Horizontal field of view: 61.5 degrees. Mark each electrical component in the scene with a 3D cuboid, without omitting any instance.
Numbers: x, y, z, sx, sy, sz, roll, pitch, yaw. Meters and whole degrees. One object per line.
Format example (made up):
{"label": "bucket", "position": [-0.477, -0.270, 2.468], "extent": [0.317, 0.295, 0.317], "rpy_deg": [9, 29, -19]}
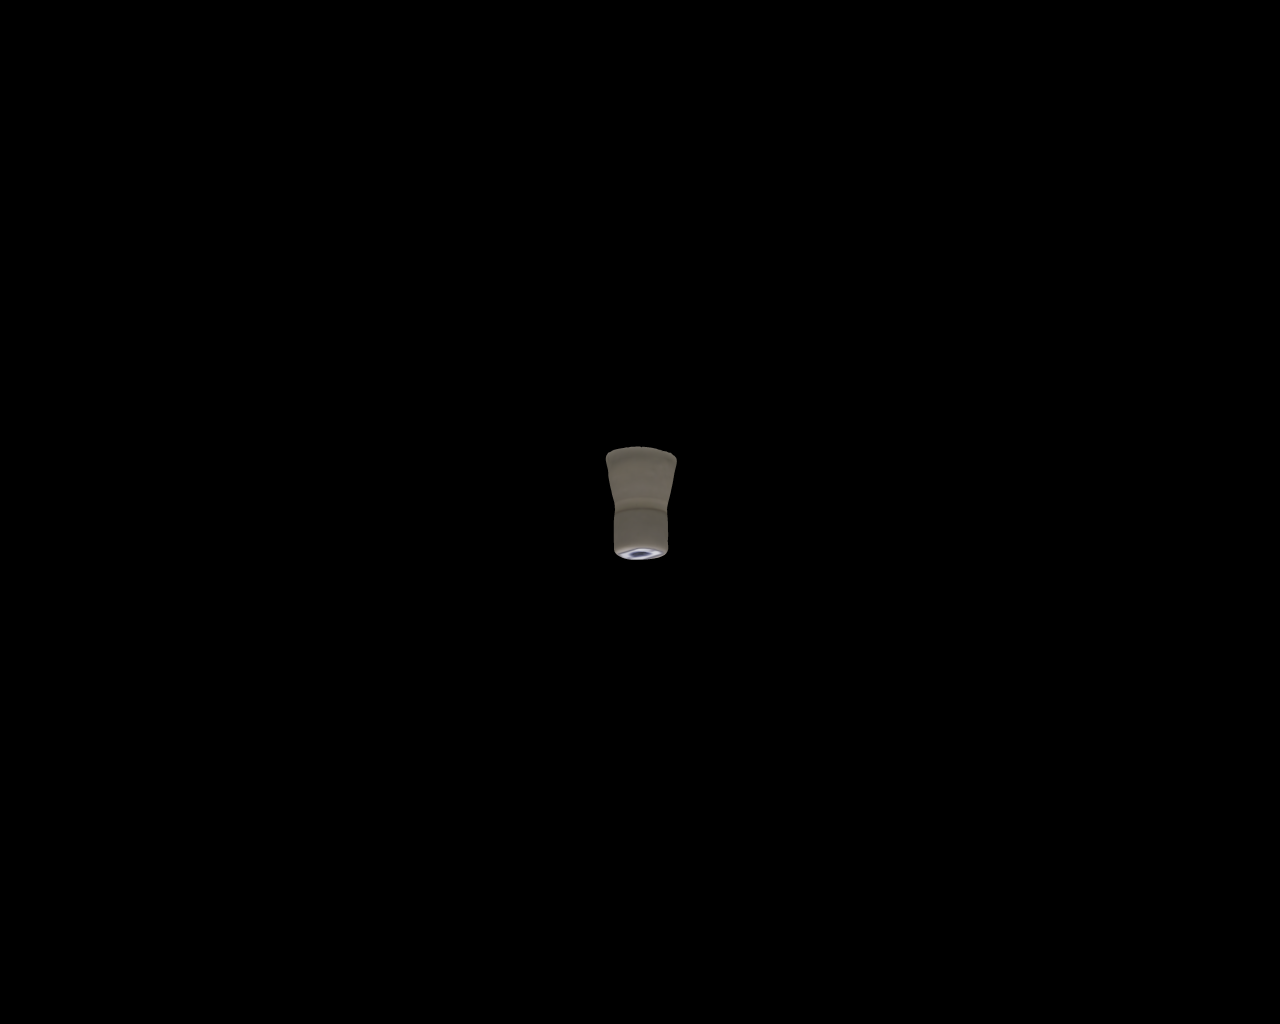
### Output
{"label": "electrical component", "position": [0.001, -0.003, 0.650], "extent": [0.044, 0.065, 0.044], "rpy_deg": [0, -17, 0]}
